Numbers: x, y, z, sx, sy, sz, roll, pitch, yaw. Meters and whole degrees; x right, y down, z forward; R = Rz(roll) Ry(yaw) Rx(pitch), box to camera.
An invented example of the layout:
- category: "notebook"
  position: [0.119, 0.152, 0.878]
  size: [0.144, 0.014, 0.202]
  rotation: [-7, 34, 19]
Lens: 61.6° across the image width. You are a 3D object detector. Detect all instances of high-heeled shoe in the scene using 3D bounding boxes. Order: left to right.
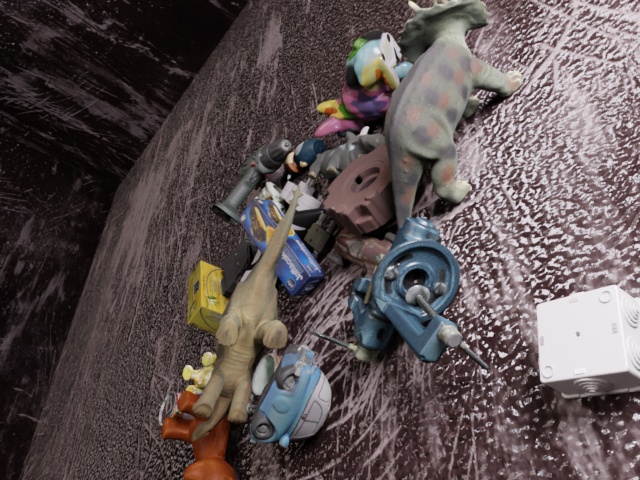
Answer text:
- category: "high-heeled shoe"
  position: [-0.074, 0.040, 1.099]
  size: [0.249, 0.086, 0.145]
  rotation: [-29, 63, 33]

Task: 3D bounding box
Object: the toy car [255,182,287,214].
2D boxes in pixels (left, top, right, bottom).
- category: "toy car"
  position: [-0.111, -0.066, 1.251]
  size: [0.073, 0.056, 0.202]
  rotation: [-52, 30, 19]

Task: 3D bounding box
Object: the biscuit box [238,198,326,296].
- category: "biscuit box"
  position: [-0.073, 0.012, 1.021]
  size: [0.063, 0.059, 0.203]
  rotation: [-48, 65, 23]

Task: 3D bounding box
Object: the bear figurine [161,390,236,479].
- category: "bear figurine"
  position: [-0.216, 0.390, 0.966]
  size: [0.120, 0.132, 0.196]
  rotation: [-55, 23, 24]

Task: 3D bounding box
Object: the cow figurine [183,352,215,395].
- category: "cow figurine"
  position: [-0.192, 0.259, 1.084]
  size: [0.167, 0.098, 0.068]
  rotation: [-35, 62, 27]

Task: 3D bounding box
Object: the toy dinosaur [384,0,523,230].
- category: "toy dinosaur"
  position: [0.158, -0.187, 0.776]
  size: [0.131, 0.192, 0.404]
  rotation: [3, 68, 62]

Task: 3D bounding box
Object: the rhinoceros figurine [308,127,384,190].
- category: "rhinoceros figurine"
  position: [0.057, -0.156, 1.048]
  size: [0.190, 0.073, 0.112]
  rotation: [-13, 45, 57]

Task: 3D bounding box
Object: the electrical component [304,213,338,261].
- category: "electrical component"
  position: [-0.002, -0.003, 1.038]
  size: [0.063, 0.021, 0.094]
  rotation: [37, 100, 44]

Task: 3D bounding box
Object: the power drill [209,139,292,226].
- category: "power drill"
  position: [-0.165, -0.137, 1.259]
  size: [0.207, 0.086, 0.232]
  rotation: [-62, 20, -14]

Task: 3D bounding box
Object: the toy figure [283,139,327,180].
- category: "toy figure"
  position: [-0.043, -0.190, 1.250]
  size: [0.064, 0.057, 0.154]
  rotation: [-34, 9, -36]

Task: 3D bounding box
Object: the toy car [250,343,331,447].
- category: "toy car"
  position: [-0.035, 0.242, 0.814]
  size: [0.161, 0.103, 0.109]
  rotation: [-61, 5, 17]

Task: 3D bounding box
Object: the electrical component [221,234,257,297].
- category: "electrical component"
  position: [-0.180, 0.068, 1.250]
  size: [0.134, 0.058, 0.115]
  rotation: [-53, 28, 15]

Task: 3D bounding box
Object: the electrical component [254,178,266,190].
- category: "electrical component"
  position: [-0.141, -0.178, 1.415]
  size: [0.102, 0.045, 0.078]
  rotation: [-63, 0, -6]

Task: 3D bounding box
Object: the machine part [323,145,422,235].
- category: "machine part"
  position: [0.086, -0.089, 0.907]
  size: [0.179, 0.056, 0.179]
  rotation: [-32, 28, 19]

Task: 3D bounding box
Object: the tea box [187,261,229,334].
- category: "tea box"
  position: [-0.258, 0.137, 1.276]
  size: [0.068, 0.098, 0.170]
  rotation: [-51, 32, 21]

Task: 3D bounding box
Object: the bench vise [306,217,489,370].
- category: "bench vise"
  position: [0.108, 0.089, 0.695]
  size: [0.223, 0.129, 0.241]
  rotation: [-56, 22, 9]

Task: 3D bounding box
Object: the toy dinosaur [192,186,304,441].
- category: "toy dinosaur"
  position: [-0.120, 0.134, 0.907]
  size: [0.471, 0.105, 0.199]
  rotation: [-64, 13, 11]

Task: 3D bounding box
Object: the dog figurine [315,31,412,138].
- category: "dog figurine"
  position: [0.066, -0.280, 1.032]
  size: [0.219, 0.191, 0.108]
  rotation: [-19, 55, 32]

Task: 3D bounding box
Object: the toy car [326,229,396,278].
- category: "toy car"
  position: [0.070, 0.016, 0.893]
  size: [0.089, 0.053, 0.202]
  rotation: [-64, 29, 2]
